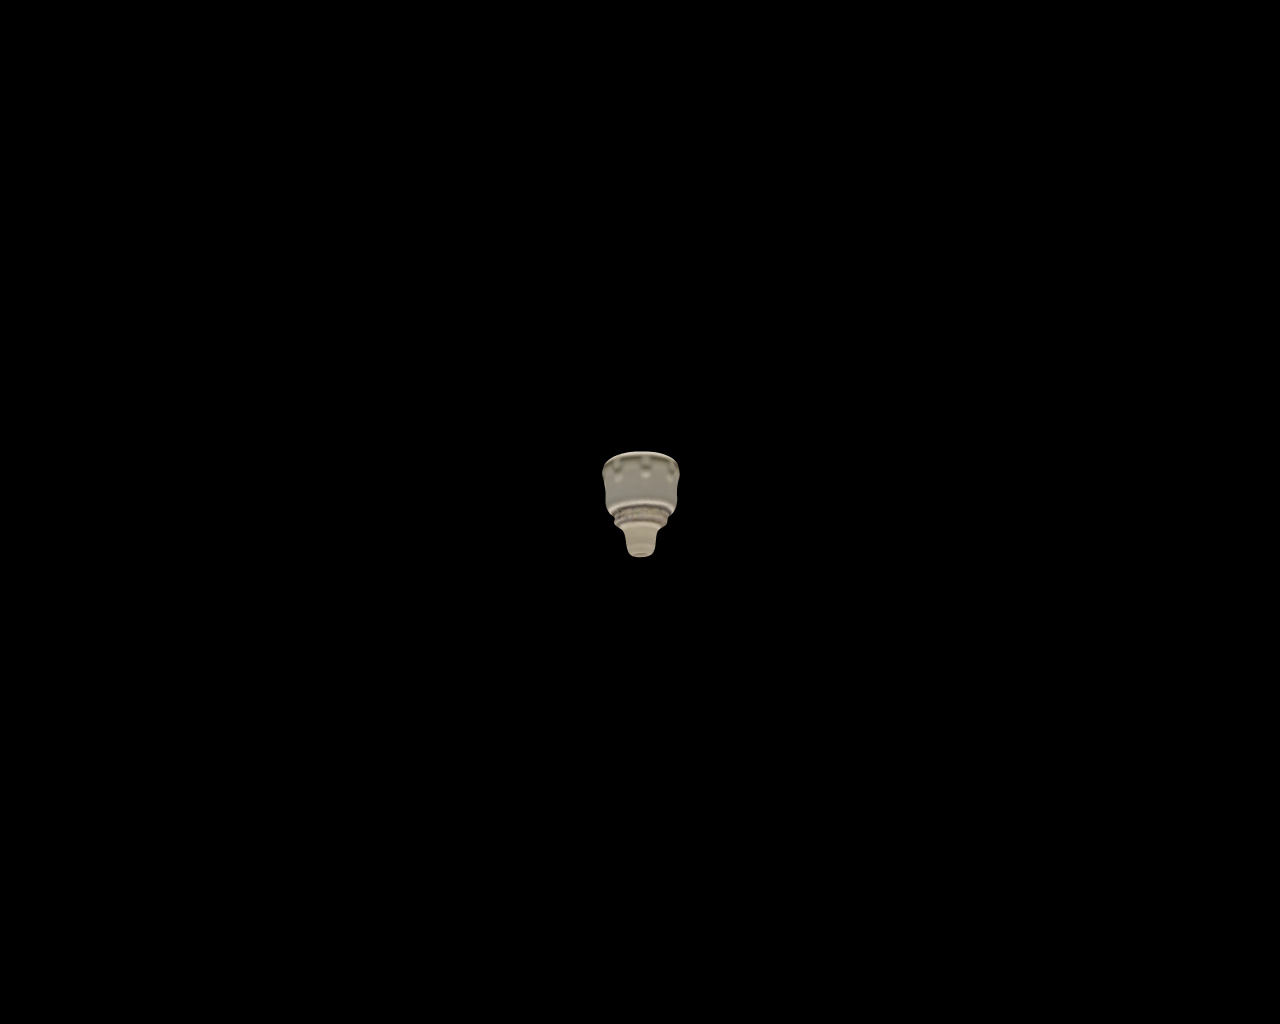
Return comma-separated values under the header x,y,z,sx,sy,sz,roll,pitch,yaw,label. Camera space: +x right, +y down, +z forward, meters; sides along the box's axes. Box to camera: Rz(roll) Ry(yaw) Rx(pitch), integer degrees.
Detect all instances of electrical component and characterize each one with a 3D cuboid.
x,y,z,sx,sy,sz,roll,pitch,yaw,label
0.001,-0.003,0.650,0.048,0.062,0.048,0,-17,0,electrical component
